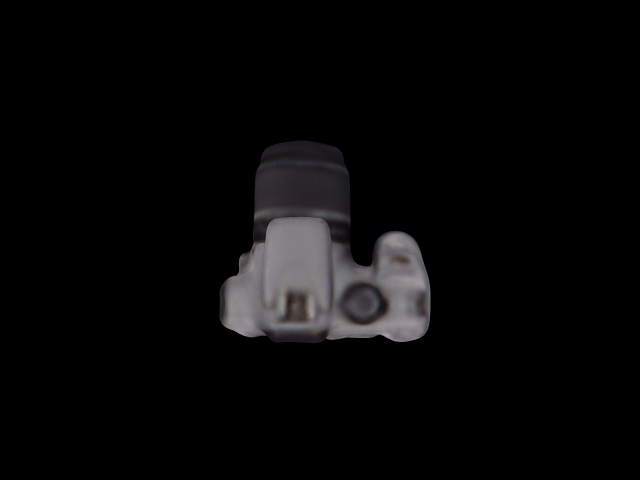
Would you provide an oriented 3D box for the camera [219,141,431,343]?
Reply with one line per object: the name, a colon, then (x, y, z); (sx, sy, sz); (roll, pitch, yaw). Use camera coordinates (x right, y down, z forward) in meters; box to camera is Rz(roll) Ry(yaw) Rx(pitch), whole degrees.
camera: (0.004, 0.001, 0.400); (0.143, 0.101, 0.137); (0, 82, 0)
